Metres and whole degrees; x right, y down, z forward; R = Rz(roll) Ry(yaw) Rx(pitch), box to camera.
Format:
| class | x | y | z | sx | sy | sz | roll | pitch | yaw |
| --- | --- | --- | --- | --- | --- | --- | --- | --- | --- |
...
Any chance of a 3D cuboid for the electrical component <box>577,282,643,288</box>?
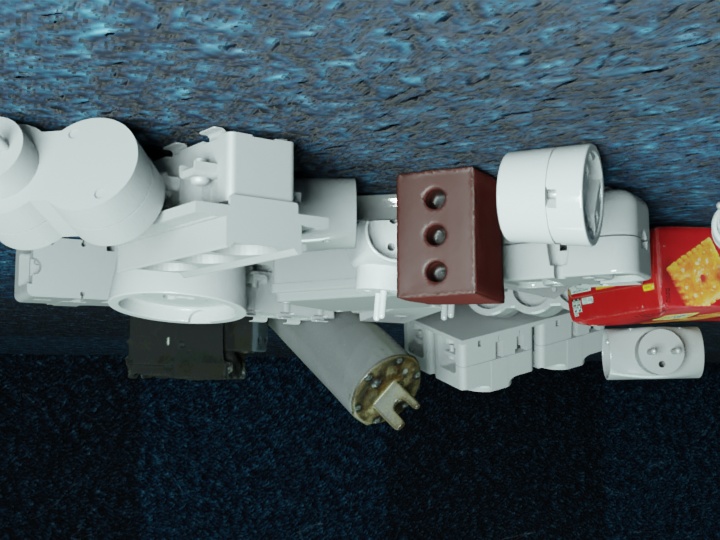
| class | x | y | z | sx | sy | sz | roll | pitch | yaw |
| --- | --- | --- | --- | --- | --- | --- | --- | --- | --- |
| electrical component | 0.175 | -0.017 | 0.775 | 0.056 | 0.050 | 0.089 | -4 | 172 | 26 |

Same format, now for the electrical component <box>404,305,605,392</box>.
| class | x | y | z | sx | sy | sz | roll | pitch | yaw |
| --- | --- | --- | --- | --- | --- | --- | --- | --- | --- |
| electrical component | 0.150 | 0.068 | 1.111 | 0.186 | 0.060 | 0.105 | -12 | -162 | -29 |

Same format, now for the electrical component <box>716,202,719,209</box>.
| class | x | y | z | sx | sy | sz | roll | pitch | yaw |
| --- | --- | --- | --- | --- | --- | --- | --- | --- | --- |
| electrical component | 0.252 | -0.039 | 0.637 | 0.079 | 0.043 | 0.077 | 1 | 172 | -13 |

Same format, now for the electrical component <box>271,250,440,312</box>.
| class | x | y | z | sx | sy | sz | roll | pitch | yaw |
| --- | --- | --- | --- | --- | --- | --- | --- | --- | --- |
| electrical component | 0.000 | 0.000 | 0.875 | 0.109 | 0.056 | 0.109 | -4 | 172 | 27 |

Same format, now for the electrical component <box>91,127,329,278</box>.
| class | x | y | z | sx | sy | sz | roll | pitch | yaw |
| --- | --- | --- | --- | --- | --- | --- | --- | --- | --- |
| electrical component | -0.084 | -0.034 | 0.586 | 0.079 | 0.063 | 0.121 | 6 | 171 | -37 |

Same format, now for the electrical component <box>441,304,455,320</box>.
| class | x | y | z | sx | sy | sz | roll | pitch | yaw |
| --- | --- | --- | --- | --- | --- | --- | --- | --- | --- |
| electrical component | 0.064 | -0.005 | 0.754 | 0.044 | 0.079 | 0.077 | 5 | 172 | -9 |

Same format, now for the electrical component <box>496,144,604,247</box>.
| class | x | y | z | sx | sy | sz | roll | pitch | yaw |
| --- | --- | --- | --- | --- | --- | --- | --- | --- | --- |
| electrical component | 0.104 | -0.040 | 0.586 | 0.047 | 0.055 | 0.055 | 0 | 174 | 25 |

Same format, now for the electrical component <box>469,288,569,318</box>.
| class | x | y | z | sx | sy | sz | roll | pitch | yaw |
| --- | --- | --- | --- | --- | --- | --- | --- | --- | --- |
| electrical component | 0.179 | 0.020 | 1.048 | 0.138 | 0.052 | 0.074 | -4 | 172 | 27 |

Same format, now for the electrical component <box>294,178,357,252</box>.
| class | x | y | z | sx | sy | sz | roll | pitch | yaw |
| --- | --- | --- | --- | --- | --- | --- | --- | --- | --- |
| electrical component | -0.042 | -0.032 | 0.677 | 0.077 | 0.043 | 0.079 | 0 | 172 | -2 |

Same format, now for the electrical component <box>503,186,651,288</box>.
| class | x | y | z | sx | sy | sz | roll | pitch | yaw |
| --- | --- | --- | --- | --- | --- | --- | --- | --- | --- |
| electrical component | 0.138 | -0.022 | 0.702 | 0.095 | 0.059 | 0.054 | -5 | 172 | 30 |

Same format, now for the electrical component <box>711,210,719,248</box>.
| class | x | y | z | sx | sy | sz | roll | pitch | yaw |
| --- | --- | --- | --- | --- | --- | --- | --- | --- | --- |
| electrical component | 0.258 | -0.031 | 0.735 | 0.035 | 0.035 | 0.061 | -3 | 170 | 20 |

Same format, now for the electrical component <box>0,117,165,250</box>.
| class | x | y | z | sx | sy | sz | roll | pitch | yaw |
| --- | --- | --- | --- | --- | --- | --- | --- | --- | --- |
| electrical component | -0.172 | -0.049 | 0.521 | 0.138 | 0.052 | 0.073 | -2 | 153 | 12 |

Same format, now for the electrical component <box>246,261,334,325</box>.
| class | x | y | z | sx | sy | sz | roll | pitch | yaw |
| --- | --- | --- | --- | --- | --- | --- | --- | --- | --- |
| electrical component | -0.077 | 0.013 | 0.947 | 0.079 | 0.063 | 0.121 | -7 | 170 | 44 |

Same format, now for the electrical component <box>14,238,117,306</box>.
| class | x | y | z | sx | sy | sz | roll | pitch | yaw |
| --- | --- | --- | --- | --- | --- | --- | --- | --- | --- |
| electrical component | -0.243 | 0.003 | 0.912 | 0.089 | 0.050 | 0.056 | 4 | 171 | -29 |

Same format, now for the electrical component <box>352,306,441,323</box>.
| class | x | y | z | sx | sy | sz | roll | pitch | yaw |
| --- | --- | --- | --- | --- | --- | --- | --- | --- | --- |
| electrical component | 0.041 | 0.014 | 0.965 | 0.062 | 0.061 | 0.096 | 5 | 171 | -33 |

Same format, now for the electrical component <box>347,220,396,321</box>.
| class | x | y | z | sx | sy | sz | roll | pitch | yaw |
| --- | --- | --- | --- | --- | --- | --- | --- | --- | --- |
| electrical component | 0.017 | -0.004 | 0.756 | 0.043 | 0.079 | 0.077 | 6 | 172 | -9 |

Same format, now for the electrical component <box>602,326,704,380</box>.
| class | x | y | z | sx | sy | sz | roll | pitch | yaw |
| --- | --- | --- | --- | --- | --- | --- | --- | --- | --- |
| electrical component | 0.244 | 0.068 | 0.886 | 0.077 | 0.043 | 0.079 | -2 | 174 | 4 |

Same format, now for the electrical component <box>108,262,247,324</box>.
| class | x | y | z | sx | sy | sz | roll | pitch | yaw |
| --- | --- | --- | --- | --- | --- | --- | --- | --- | --- |
| electrical component | -0.142 | 0.002 | 0.852 | 0.108 | 0.060 | 0.108 | 2 | 165 | 1 |
